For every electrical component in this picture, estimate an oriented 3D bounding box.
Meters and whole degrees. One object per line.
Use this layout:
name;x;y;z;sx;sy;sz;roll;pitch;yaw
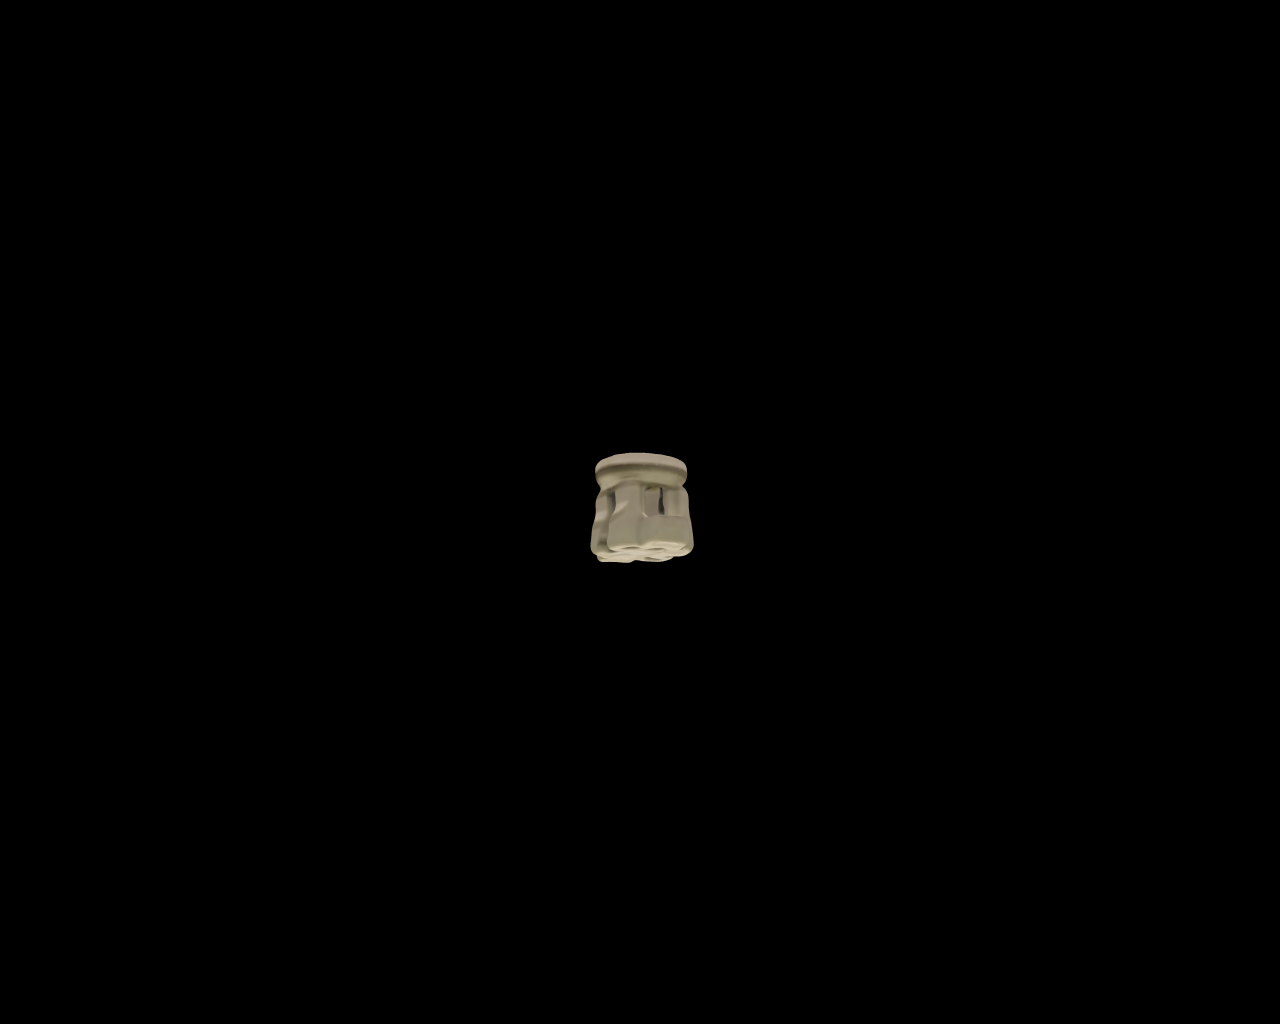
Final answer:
electrical component;0.001;-0.003;0.650;0.058;0.057;0.078;6;-13;-27
